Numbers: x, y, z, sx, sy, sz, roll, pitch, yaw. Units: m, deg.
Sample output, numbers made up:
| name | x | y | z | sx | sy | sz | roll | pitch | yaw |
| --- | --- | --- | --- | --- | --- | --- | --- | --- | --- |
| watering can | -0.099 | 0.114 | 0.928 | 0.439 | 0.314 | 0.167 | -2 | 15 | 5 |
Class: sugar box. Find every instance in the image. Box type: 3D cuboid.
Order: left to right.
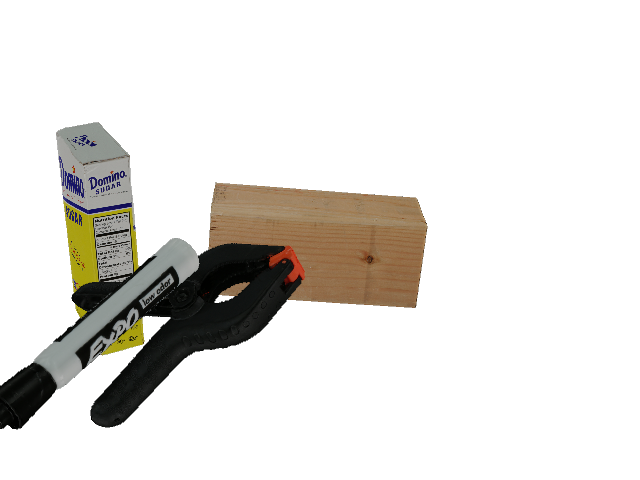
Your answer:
| name | x | y | z | sx | sy | sz | roll | pitch | yaw |
| --- | --- | --- | --- | --- | --- | --- | --- | --- | --- |
| sugar box | -0.187 | -0.002 | 0.905 | 0.048 | 0.176 | 0.093 | -14 | 28 | -22 |

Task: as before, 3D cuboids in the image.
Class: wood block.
| name | x | y | z | sx | sy | sz | roll | pitch | yaw |
| --- | --- | --- | --- | --- | --- | --- | --- | --- | --- |
| wood block | -0.007 | 0.005 | 1.061 | 0.206 | 0.091 | 0.090 | 4 | 21 | -4 |

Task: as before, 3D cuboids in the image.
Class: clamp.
| name | x | y | z | sx | sy | sz | roll | pitch | yaw |
| --- | --- | --- | --- | --- | --- | --- | --- | --- | --- |
| clamp | -0.092 | 0.057 | 0.727 | 0.171 | 0.120 | 0.039 | -19 | -35 | 11 |

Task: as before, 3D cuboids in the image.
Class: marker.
| name | x | y | z | sx | sy | sz | roll | pitch | yaw |
| --- | --- | --- | --- | --- | --- | --- | --- | --- | --- |
| marker | -0.098 | 0.039 | 0.466 | 0.020 | 0.020 | 0.121 | 0 | 33 | 42 |
